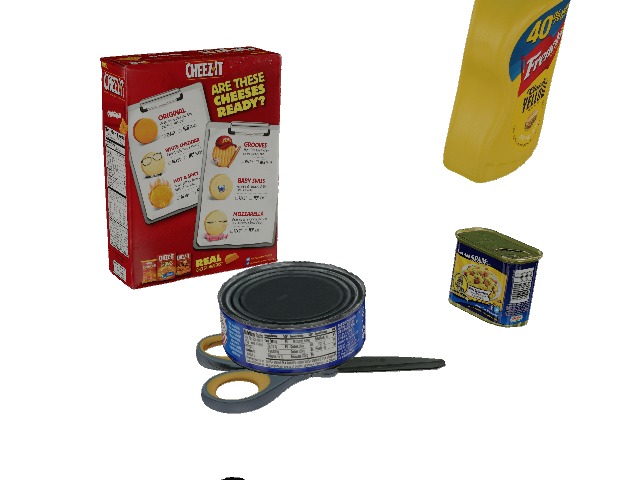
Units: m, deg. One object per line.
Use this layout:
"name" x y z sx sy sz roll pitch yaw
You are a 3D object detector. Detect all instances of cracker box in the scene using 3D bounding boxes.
"cracker box" -0.124 -0.074 1.034 0.163 0.214 0.072 -11 22 -32

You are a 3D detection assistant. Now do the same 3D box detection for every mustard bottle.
"mustard bottle" 0.135 -0.139 0.744 0.058 0.192 0.096 31 47 27

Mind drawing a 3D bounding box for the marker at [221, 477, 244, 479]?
"marker" -0.050 0.132 0.414 0.020 0.020 0.121 0 24 16

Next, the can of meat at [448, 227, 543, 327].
"can of meat" 0.193 0.041 1.190 0.057 0.084 0.102 -8 23 -36

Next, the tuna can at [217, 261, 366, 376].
"tuna can" -0.016 0.044 0.620 0.086 0.034 0.086 -2 23 1

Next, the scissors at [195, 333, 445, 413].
"scissors" -0.007 0.111 0.848 0.202 0.016 0.096 8 35 11
